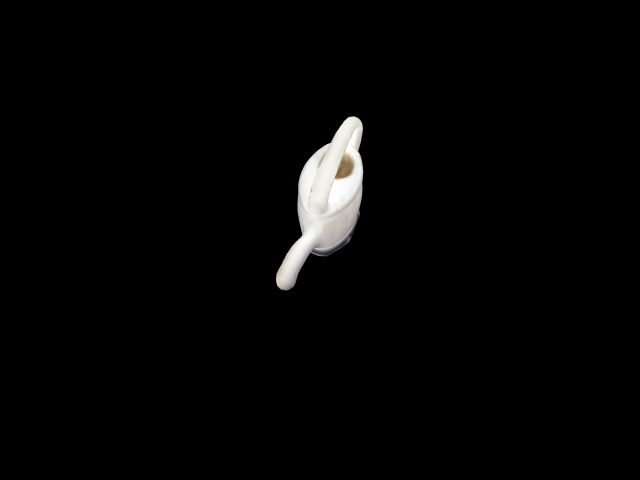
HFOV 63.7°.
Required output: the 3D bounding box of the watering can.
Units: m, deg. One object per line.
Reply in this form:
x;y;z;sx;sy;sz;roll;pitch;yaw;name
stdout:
0.003;-0.043;0.850;0.104;0.354;0.219;18;-27;9;watering can
